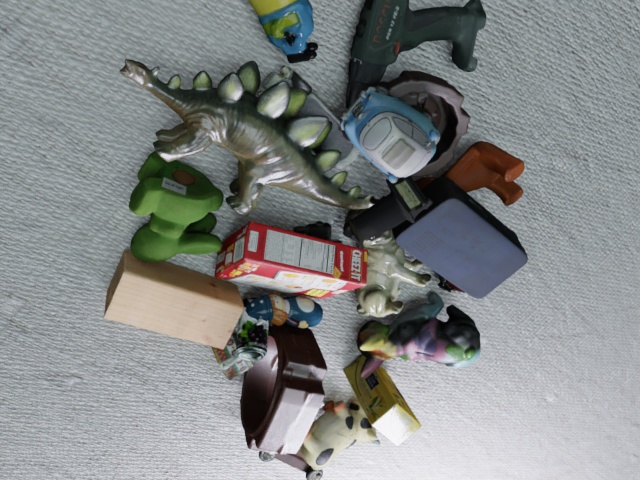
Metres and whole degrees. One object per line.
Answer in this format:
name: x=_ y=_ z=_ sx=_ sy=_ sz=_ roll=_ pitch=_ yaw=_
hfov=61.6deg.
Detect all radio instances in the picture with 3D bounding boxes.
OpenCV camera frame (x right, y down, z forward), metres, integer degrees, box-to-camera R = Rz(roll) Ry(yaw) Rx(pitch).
radio: x=0.244 y=-0.001 z=0.936 sx=0.229 sy=0.073 sz=0.131 roll=32 pitch=119 yaw=-27

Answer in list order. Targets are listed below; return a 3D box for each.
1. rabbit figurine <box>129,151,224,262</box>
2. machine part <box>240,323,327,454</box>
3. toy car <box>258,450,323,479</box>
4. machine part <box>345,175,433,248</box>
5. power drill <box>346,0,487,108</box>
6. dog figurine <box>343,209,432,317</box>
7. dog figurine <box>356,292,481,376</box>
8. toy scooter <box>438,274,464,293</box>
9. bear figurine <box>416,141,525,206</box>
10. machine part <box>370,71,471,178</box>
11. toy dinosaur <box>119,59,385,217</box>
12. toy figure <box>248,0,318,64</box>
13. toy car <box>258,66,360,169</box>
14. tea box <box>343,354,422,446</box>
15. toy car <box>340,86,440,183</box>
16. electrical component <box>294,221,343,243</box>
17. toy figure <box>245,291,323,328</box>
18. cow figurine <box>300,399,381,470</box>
rabbit figurine: x=-0.236 y=-0.034 z=0.861 sx=0.159 sy=0.121 sz=0.170 roll=15 pitch=127 yaw=-30
machine part: x=-0.074 y=0.266 z=0.980 sx=0.087 sy=0.201 sz=0.201 roll=16 pitch=108 yaw=-21
toy car: x=-0.065 y=0.439 z=1.126 sx=0.202 sy=0.089 sz=0.053 roll=37 pitch=94 yaw=-29
machine part: x=0.106 y=-0.047 z=0.873 sx=0.139 sy=0.084 sz=0.039 roll=-35 pitch=158 yaw=3
power drill: x=0.150 y=-0.313 z=0.865 sx=0.207 sy=0.086 sz=0.231 roll=0 pitch=120 yaw=-11
dog figurine: x=0.087 y=0.038 z=1.001 sx=0.190 sy=0.121 sz=0.172 roll=43 pitch=92 yaw=-15
dog figurine: x=0.180 y=0.206 z=1.057 sx=0.219 sy=0.192 sz=0.108 roll=-22 pitch=126 yaw=-25
toy scooter: x=0.260 y=0.035 z=1.057 sx=0.135 sy=0.075 sz=0.183 roll=-18 pitch=115 yaw=-10
bear figurine: x=0.250 y=-0.089 z=0.968 sx=0.196 sy=0.132 sz=0.120 roll=-36 pitch=146 yaw=-7
machine part: x=0.151 y=-0.188 z=0.876 sx=0.179 sy=0.056 sz=0.179 roll=-4 pitch=129 yaw=-5
toy dinosaur: x=-0.076 y=-0.134 z=0.808 sx=0.198 sy=0.105 sz=0.471 roll=-45 pitch=129 yaw=16
toy figure: x=-0.062 y=-0.344 z=0.775 sx=0.089 sy=0.082 sz=0.179 roll=-27 pitch=121 yaw=-7
toy car: x=-0.013 y=-0.195 z=0.875 sx=0.073 sy=0.056 sz=0.201 roll=-44 pitch=118 yaw=12
tea box: x=0.122 y=0.317 z=1.086 sx=0.068 sy=0.170 sz=0.098 roll=-42 pitch=121 yaw=3
toy car: x=0.113 y=-0.149 z=0.801 sx=0.161 sy=0.103 sz=0.109 roll=31 pitch=117 yaw=-30
electrical component: x=-0.002 y=-0.003 z=0.983 sx=0.094 sy=0.021 sz=0.063 roll=-3 pitch=114 yaw=-17
toy figure: x=-0.063 y=0.124 z=0.964 sx=0.154 sy=0.064 sz=0.057 roll=15 pitch=98 yaw=-42
cow figurine: x=0.045 y=0.403 z=1.128 sx=0.195 sy=0.085 sz=0.127 roll=-28 pitch=93 yaw=-33
